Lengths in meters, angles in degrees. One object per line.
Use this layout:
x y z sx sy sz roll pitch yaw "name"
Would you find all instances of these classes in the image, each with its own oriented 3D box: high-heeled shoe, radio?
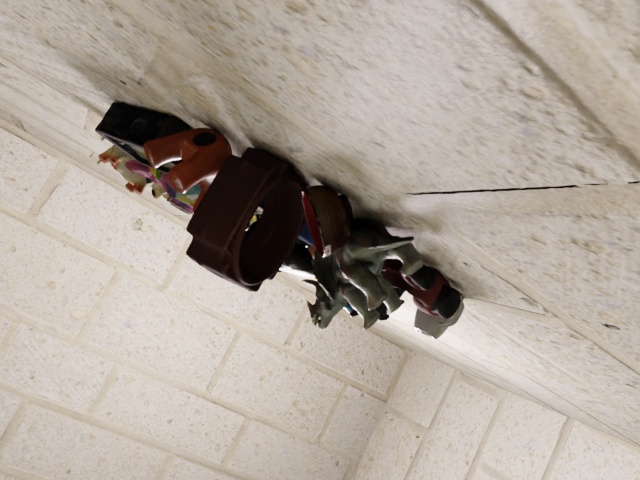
-0.101 0.031 1.185 0.145 0.086 0.249 38 163 -18 "high-heeled shoe"
-0.304 -0.180 0.996 0.230 0.073 0.131 20 168 37 "radio"

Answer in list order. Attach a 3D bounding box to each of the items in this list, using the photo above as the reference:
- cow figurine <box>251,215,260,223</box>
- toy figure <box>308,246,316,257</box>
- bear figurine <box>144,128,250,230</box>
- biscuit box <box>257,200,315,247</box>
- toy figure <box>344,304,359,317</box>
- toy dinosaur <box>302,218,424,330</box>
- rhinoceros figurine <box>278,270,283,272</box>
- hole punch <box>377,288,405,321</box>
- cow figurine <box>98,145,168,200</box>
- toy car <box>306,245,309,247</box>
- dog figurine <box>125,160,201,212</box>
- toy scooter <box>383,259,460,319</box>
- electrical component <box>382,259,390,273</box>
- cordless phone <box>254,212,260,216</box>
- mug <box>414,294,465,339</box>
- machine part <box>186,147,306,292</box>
-0.191 -0.046 1.407 0.098 0.068 0.167 -7 179 -11 "cow figurine"
-0.014 0.013 1.266 0.155 0.058 0.064 24 147 44 "toy figure"
-0.193 -0.085 0.893 0.120 0.132 0.195 43 150 30 "bear figurine"
-0.065 -0.056 1.029 0.202 0.059 0.063 35 169 -39 "biscuit box"
0.050 0.104 1.314 0.180 0.089 0.082 64 156 3 "toy figure"
0.066 0.034 0.933 0.192 0.131 0.404 46 152 20 "toy dinosaur"
-0.129 0.013 1.284 0.191 0.112 0.073 30 -171 41 "rhinoceros figurine"
0.129 0.114 1.266 0.092 0.116 0.142 31 174 38 "hole punch"
-0.426 -0.173 1.319 0.086 0.127 0.194 16 151 49 "cow figurine"
-0.002 -0.004 1.162 0.202 0.056 0.073 22 176 41 "toy car"
-0.302 -0.141 1.118 0.219 0.108 0.191 30 172 4 "dog figurine"
0.184 0.083 1.037 0.135 0.075 0.183 19 164 44 "toy scooter"
0.126 0.056 1.138 0.075 0.048 0.119 31 169 -15 "electrical component"
-0.179 -0.028 1.128 0.088 0.184 0.147 35 170 -15 "cordless phone"
0.251 0.154 1.125 0.080 0.107 0.110 32 173 -32 "mug"
-0.105 -0.027 0.855 0.087 0.201 0.200 24 170 22 "machine part"
